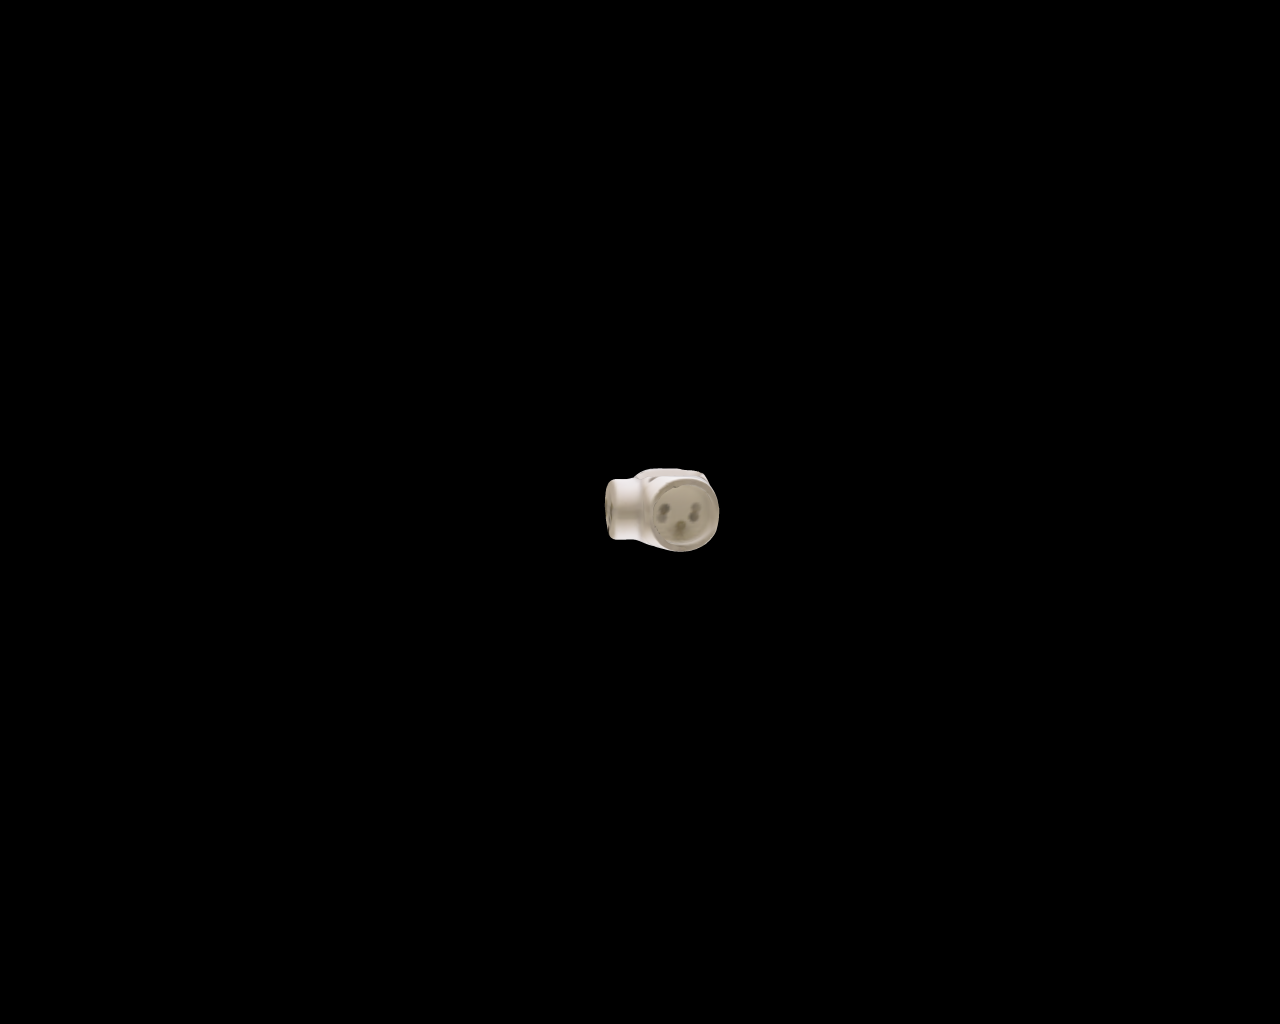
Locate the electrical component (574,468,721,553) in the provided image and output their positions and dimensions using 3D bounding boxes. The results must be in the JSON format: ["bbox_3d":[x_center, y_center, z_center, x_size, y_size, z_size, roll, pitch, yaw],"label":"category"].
[{"bbox_3d":[0.001,-0.003,0.650,0.079,0.044,0.077,-1,7,-11],"label":"electrical component"}]
